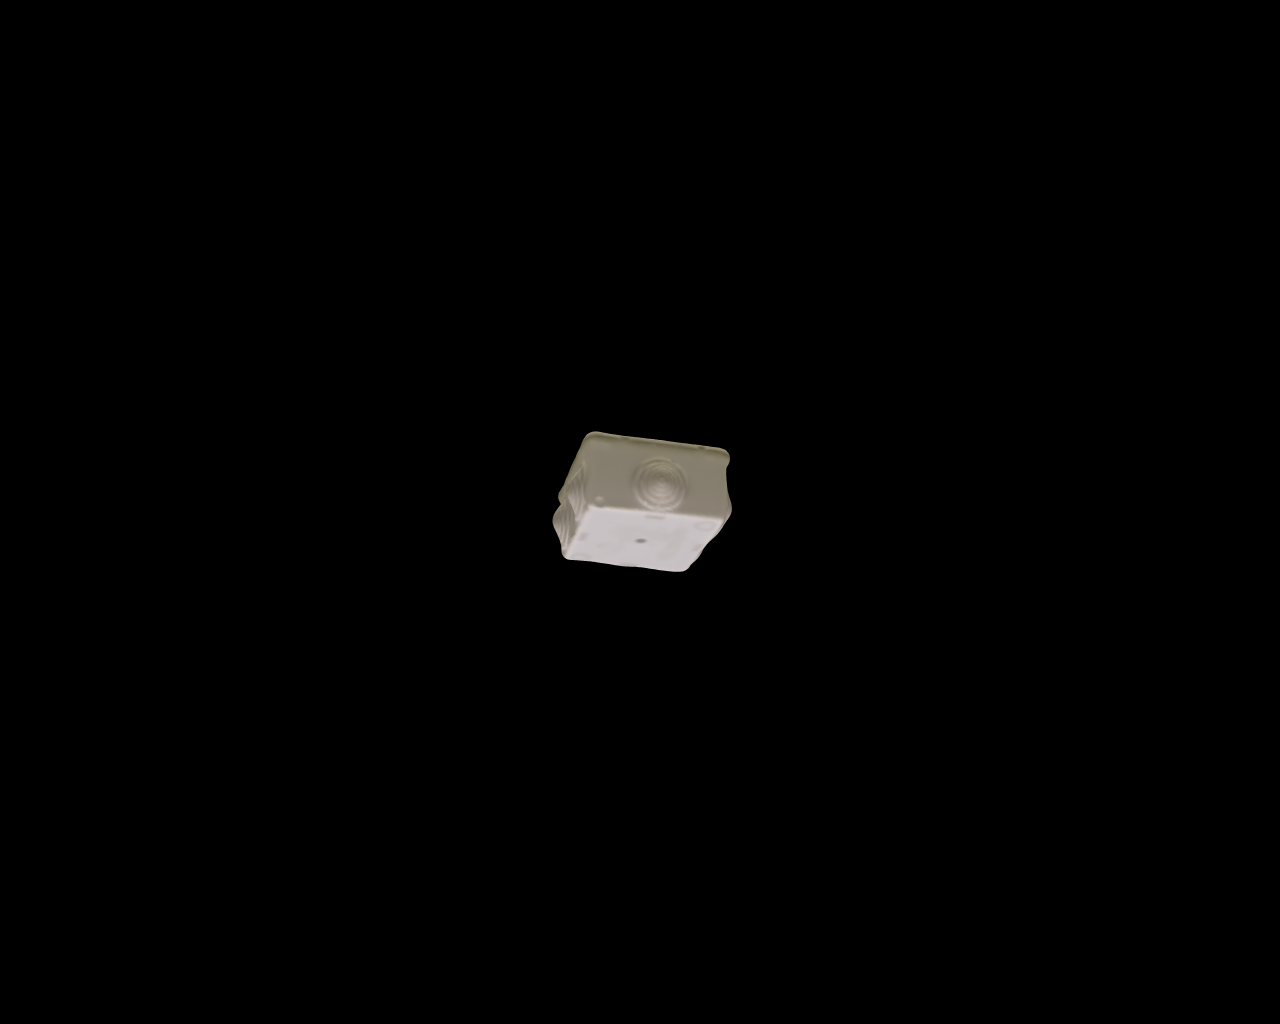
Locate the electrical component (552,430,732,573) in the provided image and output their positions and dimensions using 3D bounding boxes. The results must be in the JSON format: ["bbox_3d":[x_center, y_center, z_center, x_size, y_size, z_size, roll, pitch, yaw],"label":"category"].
[{"bbox_3d":[0.001,-0.003,0.650,0.100,0.048,0.099,7,-27,-14],"label":"electrical component"}]
